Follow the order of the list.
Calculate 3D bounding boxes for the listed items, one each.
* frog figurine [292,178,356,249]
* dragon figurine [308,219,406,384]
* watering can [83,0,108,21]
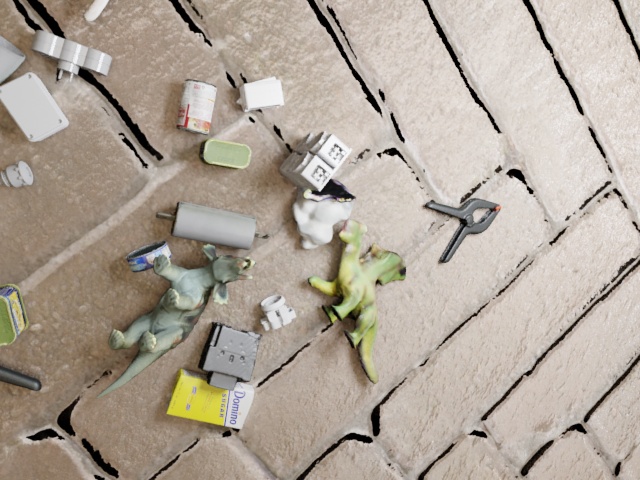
[{"bbox_3d":[0.004,-0.059,1.176,0.138,0.125,0.155,-9,136,-24],"label":"frog figurine"},{"bbox_3d":[0.123,0.127,1.229,0.245,0.123,0.404,-38,116,-19],"label":"dragon figurine"},{"bbox_3d":[-0.354,-0.588,0.982,0.350,0.104,0.222,-37,105,-11],"label":"watering can"}]
